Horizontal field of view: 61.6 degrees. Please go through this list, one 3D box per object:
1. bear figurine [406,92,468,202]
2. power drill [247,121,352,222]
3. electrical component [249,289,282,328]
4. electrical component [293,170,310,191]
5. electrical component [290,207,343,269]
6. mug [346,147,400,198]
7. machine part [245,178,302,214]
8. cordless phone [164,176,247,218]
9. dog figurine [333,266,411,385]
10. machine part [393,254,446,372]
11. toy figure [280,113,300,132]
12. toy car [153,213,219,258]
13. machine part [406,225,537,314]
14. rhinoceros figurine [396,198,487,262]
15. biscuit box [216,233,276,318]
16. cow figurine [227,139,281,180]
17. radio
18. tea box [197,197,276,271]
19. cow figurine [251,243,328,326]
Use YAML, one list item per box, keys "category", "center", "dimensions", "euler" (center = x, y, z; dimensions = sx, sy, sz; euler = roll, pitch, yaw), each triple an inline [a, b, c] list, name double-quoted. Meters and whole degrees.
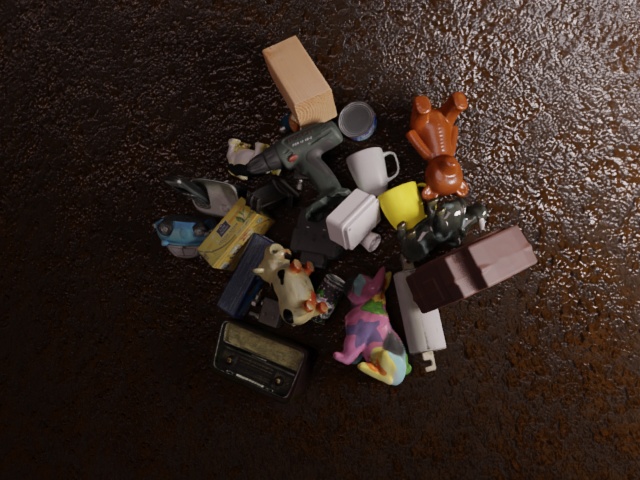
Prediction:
- category: "bear figurine"
  center: [0.250, -0.187, 1.111]
  dimensions: [0.120, 0.132, 0.196]
  euler: [-6, 70, -10]
- category: "power drill"
  center: [-0.036, -0.144, 1.193]
  dimensions: [0.232, 0.086, 0.207]
  euler: [-30, 63, 12]
- category: "electrical component"
  center: [-0.115, 0.160, 1.246]
  dimensions: [0.102, 0.045, 0.078]
  euler: [23, 89, 23]
- category: "electrical component"
  center: [-0.030, -0.162, 1.275]
  dimensions: [0.063, 0.021, 0.094]
  euler: [4, 83, 22]
- category: "electrical component"
  center: [-0.003, -0.004, 1.220]
  dimensions: [0.115, 0.058, 0.134]
  euler: [8, 84, 25]
- category: "mug"
  center: [0.123, -0.144, 1.187]
  dimensions: [0.110, 0.081, 0.107]
  euler: [-15, 85, 4]
- category: "machine part"
  center: [-0.109, -0.102, 1.244]
  dimensions: [0.084, 0.139, 0.039]
  euler: [50, 135, 17]
- category: "cordless phone"
  center: [-0.268, -0.116, 1.276]
  dimensions: [0.147, 0.184, 0.088]
  euler: [12, 82, 23]
- category: "dog figurine"
  center: [0.122, 0.169, 1.118]
  dimensions: [0.192, 0.108, 0.219]
  euler: [20, 87, 24]
- category: "machine part"
  center: [0.204, 0.145, 1.103]
  dimensions: [0.079, 0.079, 0.243]
  euler: [-16, 76, 19]
- category: "toy figure"
  center: [-0.027, -0.267, 1.272]
  dimensions: [0.155, 0.064, 0.057]
  euler: [26, 115, 20]
- category: "toy car"
  center: [-0.327, -0.007, 1.336]
  dimensions: [0.162, 0.109, 0.102]
  euler: [7, 108, 12]
- category: "machine part"
  center: [0.277, 0.053, 1.002]
  dimensions: [0.201, 0.201, 0.087]
  euler: [-19, 79, -28]
- category: "rhinoceros figurine"
  center: [0.248, -0.023, 1.083]
  dimensions: [0.190, 0.073, 0.112]
  euler: [-30, 111, -2]
- category: "biscuit box"
  center: [-0.168, 0.086, 1.270]
  dimensions: [0.063, 0.059, 0.202]
  euler: [30, 93, 21]
- category: "cow figurine"
  center: [-0.149, -0.187, 1.302]
  dimensions: [0.168, 0.068, 0.098]
  euler: [14, 92, 26]
- category: "radio"
  center: [-0.132, 0.272, 1.219]
  dimensions: [0.230, 0.073, 0.131]
  euler: [17, 88, 24]
- category: "tea box"
  center: [-0.198, -0.012, 1.278]
  dimensions: [0.068, 0.098, 0.169]
  euler: [44, 97, 21]
- category: "cow figurine"
  center: [-0.074, 0.095, 1.179]
  dimensions: [0.127, 0.085, 0.195]
  euler: [-34, 65, 26]
